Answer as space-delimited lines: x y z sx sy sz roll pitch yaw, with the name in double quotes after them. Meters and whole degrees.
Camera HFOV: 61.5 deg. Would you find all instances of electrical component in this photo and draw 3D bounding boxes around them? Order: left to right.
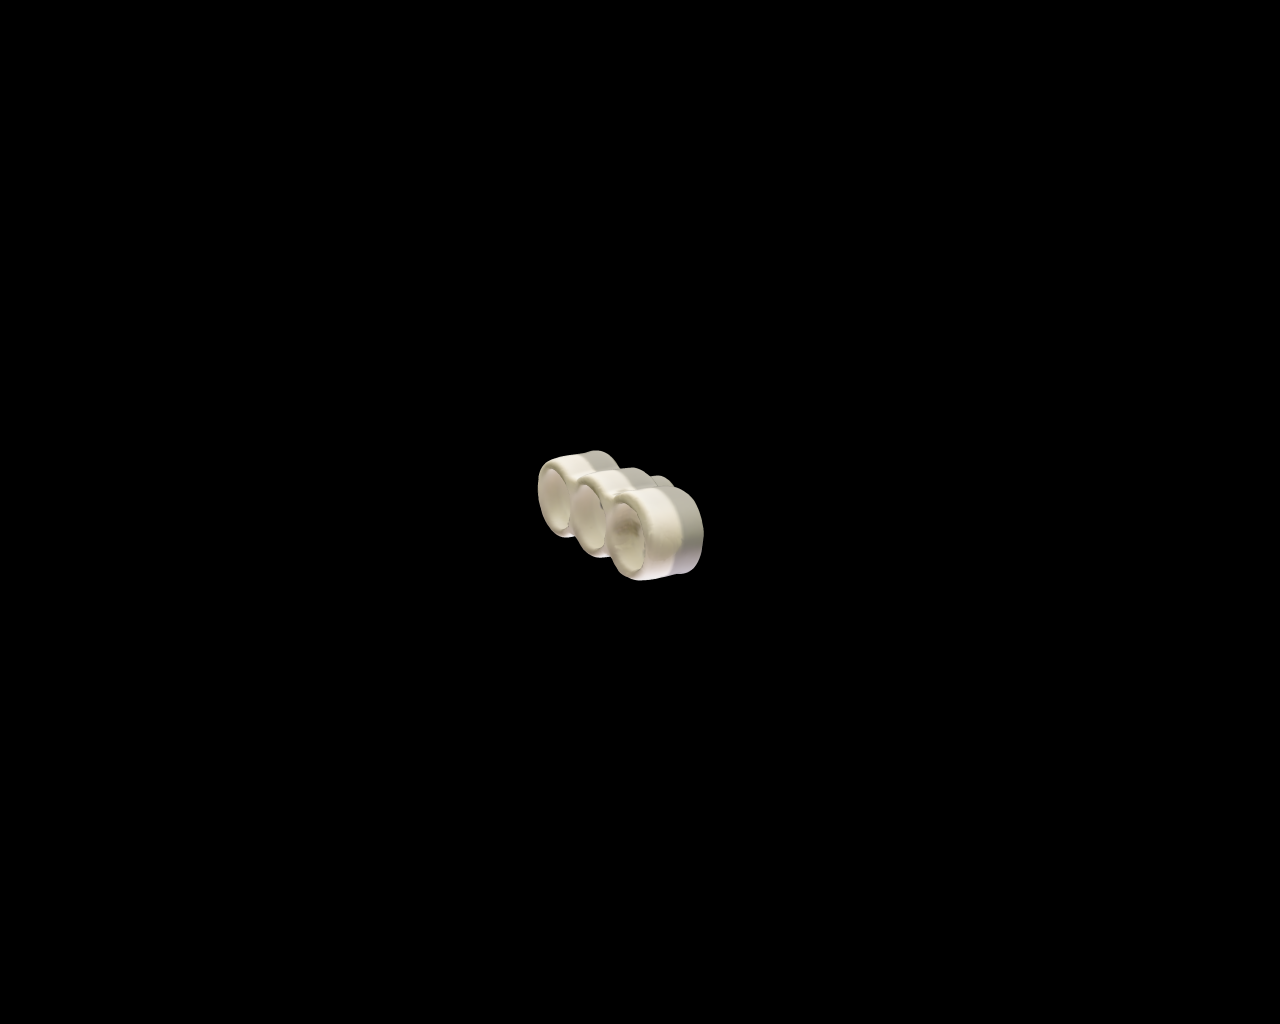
0.001 -0.003 0.650 0.074 0.052 0.138 -11 21 -30 "electrical component"
